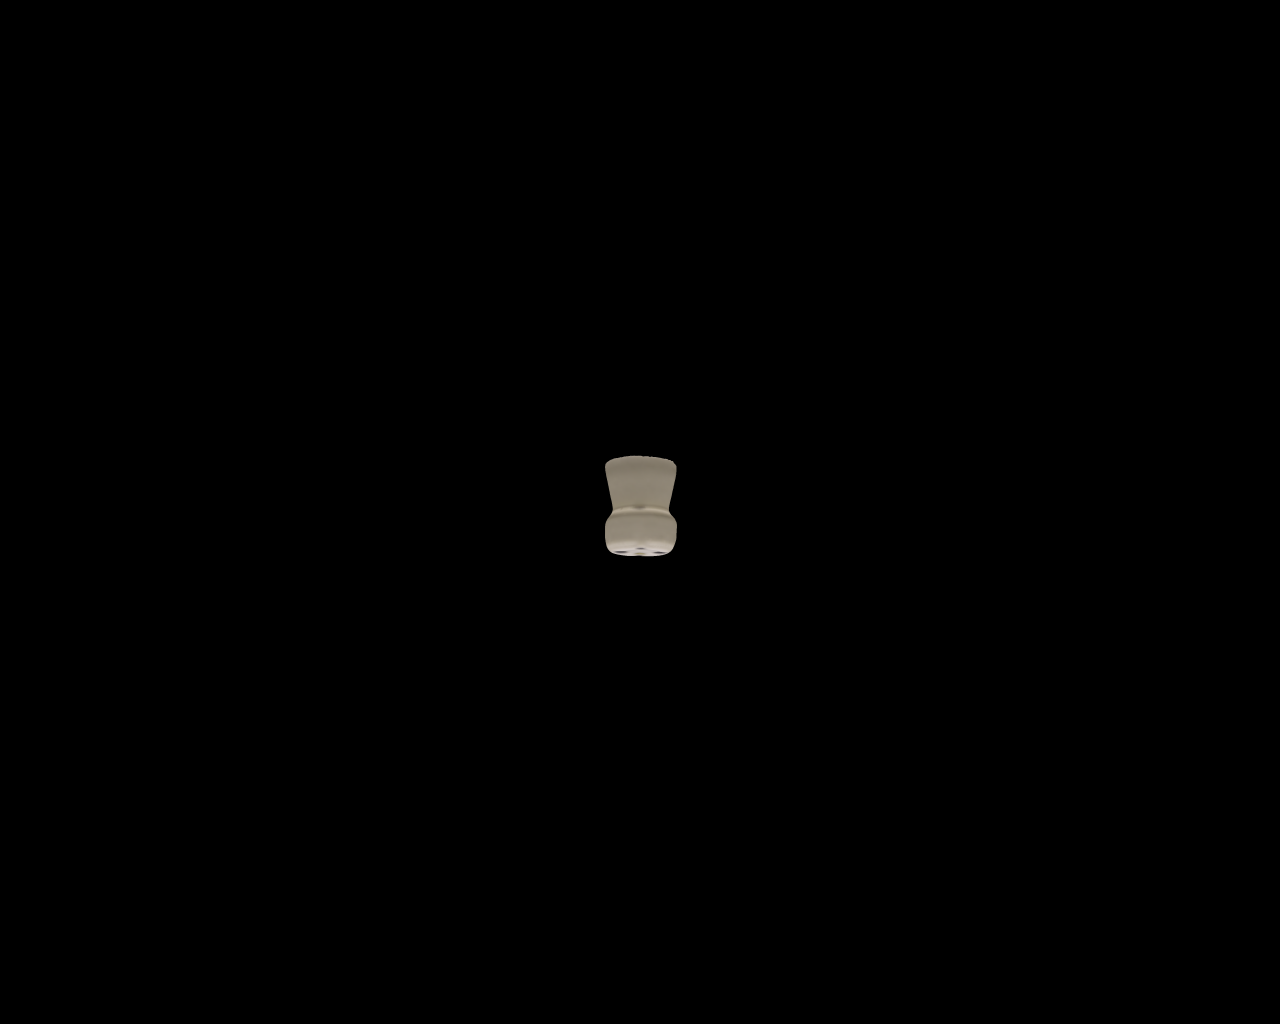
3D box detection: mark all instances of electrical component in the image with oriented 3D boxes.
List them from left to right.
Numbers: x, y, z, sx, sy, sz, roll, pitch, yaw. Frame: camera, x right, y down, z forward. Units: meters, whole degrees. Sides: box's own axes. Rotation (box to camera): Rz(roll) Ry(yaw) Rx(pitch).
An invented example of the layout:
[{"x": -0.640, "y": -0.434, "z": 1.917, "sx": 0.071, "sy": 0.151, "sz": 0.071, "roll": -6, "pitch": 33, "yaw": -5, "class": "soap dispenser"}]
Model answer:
[{"x": 0.001, "y": -0.003, "z": 0.650, "sx": 0.045, "sy": 0.055, "sz": 0.045, "roll": 0, "pitch": -11, "yaw": 0, "class": "electrical component"}]
